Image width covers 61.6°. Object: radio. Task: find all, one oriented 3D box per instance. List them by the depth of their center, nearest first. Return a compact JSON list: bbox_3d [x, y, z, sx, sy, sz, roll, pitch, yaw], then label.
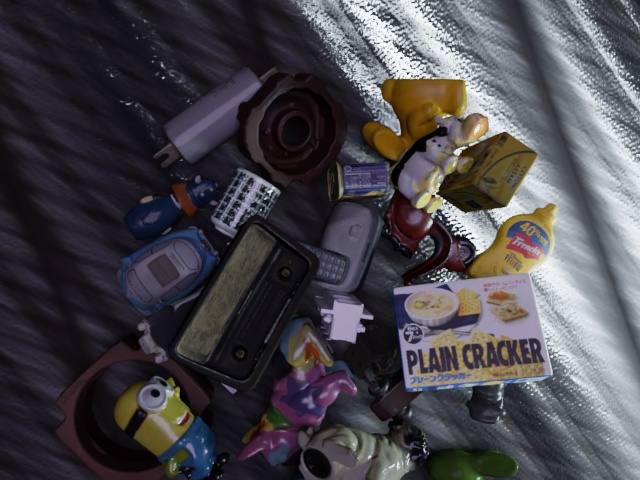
[{"bbox_3d":[-0.106,0.093,0.775,0.131,0.073,0.229,32,75,-11],"label":"radio"}]

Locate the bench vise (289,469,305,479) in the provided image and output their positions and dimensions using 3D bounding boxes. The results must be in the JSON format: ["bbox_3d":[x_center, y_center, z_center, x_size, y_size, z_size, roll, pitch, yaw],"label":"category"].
[{"bbox_3d":[0.048,0.460,0.866,0.241,0.129,0.223,-11,94,-2],"label":"bench vise"}]

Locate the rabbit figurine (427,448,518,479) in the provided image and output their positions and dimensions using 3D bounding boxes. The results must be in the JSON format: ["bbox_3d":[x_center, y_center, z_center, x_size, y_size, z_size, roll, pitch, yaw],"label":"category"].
[{"bbox_3d":[0.262,0.416,0.893,0.159,0.121,0.170,-37,79,-9],"label":"rabbit figurine"}]

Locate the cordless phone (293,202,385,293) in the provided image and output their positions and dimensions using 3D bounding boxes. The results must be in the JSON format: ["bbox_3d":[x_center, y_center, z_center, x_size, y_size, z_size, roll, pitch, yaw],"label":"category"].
[{"bbox_3d":[-0.002,-0.003,0.876,0.184,0.089,0.146,19,89,-2],"label":"cordless phone"}]

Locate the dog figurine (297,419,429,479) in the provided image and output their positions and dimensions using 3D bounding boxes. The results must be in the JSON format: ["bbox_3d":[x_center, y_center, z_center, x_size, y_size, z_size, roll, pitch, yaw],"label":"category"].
[{"bbox_3d":[0.070,0.319,0.836,0.121,0.190,0.172,-41,83,35],"label":"dog figurine"}]

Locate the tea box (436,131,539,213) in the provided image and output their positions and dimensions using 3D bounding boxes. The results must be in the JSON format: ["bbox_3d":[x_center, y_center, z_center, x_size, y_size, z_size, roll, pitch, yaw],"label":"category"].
[{"bbox_3d":[0.260,-0.103,0.859,0.068,0.169,0.098,33,88,-4],"label":"tea box"}]

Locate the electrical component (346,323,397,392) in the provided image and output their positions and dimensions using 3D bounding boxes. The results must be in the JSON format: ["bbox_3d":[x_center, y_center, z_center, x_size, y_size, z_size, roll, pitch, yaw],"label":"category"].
[{"bbox_3d":[0.084,0.187,0.883,0.045,0.102,0.078,-5,127,-31],"label":"electrical component"}]

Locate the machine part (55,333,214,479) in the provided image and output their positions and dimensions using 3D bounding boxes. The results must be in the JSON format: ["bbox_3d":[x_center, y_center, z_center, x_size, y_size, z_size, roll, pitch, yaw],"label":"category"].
[{"bbox_3d":[-0.283,0.263,0.842,0.201,0.087,0.201,-44,94,-3],"label":"machine part"}]

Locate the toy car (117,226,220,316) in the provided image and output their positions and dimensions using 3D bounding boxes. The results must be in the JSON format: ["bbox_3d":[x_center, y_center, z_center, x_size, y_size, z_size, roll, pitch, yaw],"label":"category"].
[{"bbox_3d":[-0.239,0.050,0.838,0.162,0.103,0.109,-33,95,-3],"label":"toy car"}]

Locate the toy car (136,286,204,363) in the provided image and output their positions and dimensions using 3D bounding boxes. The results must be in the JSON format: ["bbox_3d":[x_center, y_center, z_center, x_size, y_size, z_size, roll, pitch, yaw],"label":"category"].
[{"bbox_3d":[-0.185,0.115,0.831,0.202,0.056,0.073,-29,93,-36],"label":"toy car"}]

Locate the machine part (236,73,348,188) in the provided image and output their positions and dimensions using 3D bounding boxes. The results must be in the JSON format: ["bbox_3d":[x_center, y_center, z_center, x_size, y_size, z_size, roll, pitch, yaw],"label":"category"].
[{"bbox_3d":[-0.045,-0.173,0.847,0.179,0.056,0.179,-12,116,-25],"label":"machine part"}]

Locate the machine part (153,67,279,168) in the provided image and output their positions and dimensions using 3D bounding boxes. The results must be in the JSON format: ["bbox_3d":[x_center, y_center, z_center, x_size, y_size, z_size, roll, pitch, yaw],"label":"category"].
[{"bbox_3d":[-0.162,-0.197,0.856,0.243,0.079,0.079,-37,94,-4],"label":"machine part"}]

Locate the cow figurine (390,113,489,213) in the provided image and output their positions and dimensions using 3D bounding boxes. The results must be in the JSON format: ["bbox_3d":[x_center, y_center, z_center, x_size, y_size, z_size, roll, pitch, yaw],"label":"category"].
[{"bbox_3d":[0.177,-0.132,0.814,0.098,0.068,0.167,49,117,32],"label":"cow figurine"}]

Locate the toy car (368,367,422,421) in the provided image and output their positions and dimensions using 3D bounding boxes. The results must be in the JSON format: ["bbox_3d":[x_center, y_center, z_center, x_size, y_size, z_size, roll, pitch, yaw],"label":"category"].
[{"bbox_3d":[0.165,0.222,0.908,0.202,0.053,0.089,-42,115,-3],"label":"toy car"}]

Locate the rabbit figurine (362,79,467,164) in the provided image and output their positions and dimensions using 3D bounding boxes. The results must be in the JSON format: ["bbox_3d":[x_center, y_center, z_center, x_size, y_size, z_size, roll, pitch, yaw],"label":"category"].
[{"bbox_3d":[0.157,-0.175,0.878,0.162,0.122,0.173,-6,110,-10],"label":"rabbit figurine"}]

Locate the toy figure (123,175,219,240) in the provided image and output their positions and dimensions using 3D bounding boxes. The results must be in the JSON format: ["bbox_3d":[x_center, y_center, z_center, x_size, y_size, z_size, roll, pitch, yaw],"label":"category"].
[{"bbox_3d":[-0.235,-0.056,0.859,0.154,0.064,0.058,-30,56,-10],"label":"toy figure"}]

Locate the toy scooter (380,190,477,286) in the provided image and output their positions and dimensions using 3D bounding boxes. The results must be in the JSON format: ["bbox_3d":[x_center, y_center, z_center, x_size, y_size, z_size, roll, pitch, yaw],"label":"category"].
[{"bbox_3d":[0.164,0.007,0.898,0.135,0.075,0.184,-45,99,-3],"label":"toy scooter"}]

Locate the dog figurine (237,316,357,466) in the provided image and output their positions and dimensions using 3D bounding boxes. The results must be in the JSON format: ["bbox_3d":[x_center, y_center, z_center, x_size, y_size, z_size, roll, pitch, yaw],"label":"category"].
[{"bbox_3d":[-0.057,0.251,0.858,0.219,0.108,0.191,-38,95,-2],"label":"dog figurine"}]

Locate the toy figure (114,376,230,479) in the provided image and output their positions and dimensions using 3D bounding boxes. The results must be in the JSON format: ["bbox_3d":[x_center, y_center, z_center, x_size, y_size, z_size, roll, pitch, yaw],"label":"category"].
[{"bbox_3d":[-0.214,0.276,0.768,0.089,0.082,0.180,-40,97,-7],"label":"toy figure"}]

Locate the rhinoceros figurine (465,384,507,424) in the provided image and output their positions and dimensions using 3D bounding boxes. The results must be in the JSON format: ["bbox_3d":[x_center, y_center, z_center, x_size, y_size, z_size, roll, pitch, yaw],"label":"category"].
[{"bbox_3d":[0.285,0.208,0.899,0.073,0.112,0.190,10,76,12],"label":"rhinoceros figurine"}]
